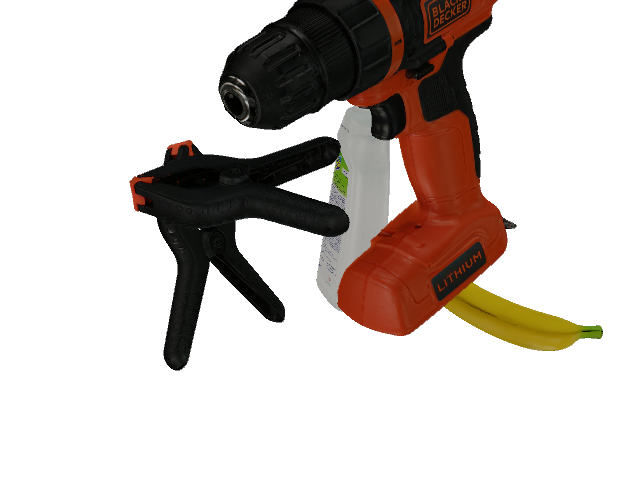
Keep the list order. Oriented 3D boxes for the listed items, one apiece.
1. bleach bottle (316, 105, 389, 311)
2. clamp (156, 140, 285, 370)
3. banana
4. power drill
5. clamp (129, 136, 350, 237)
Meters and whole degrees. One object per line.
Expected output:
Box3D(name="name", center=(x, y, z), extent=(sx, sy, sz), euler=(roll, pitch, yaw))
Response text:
Box3D(name="bleach bottle", center=(0.046, -0.050, 1.231), extent=(0.068, 0.251, 0.103), euler=(-1, 22, -20))
Box3D(name="clamp", center=(-0.104, 0.007, 1.035), extent=(0.036, 0.210, 0.164), euler=(-9, 1, 37))
Box3D(name="banana", center=(0.163, 0.065, 1.010), extent=(0.198, 0.037, 0.069), euler=(25, 16, 39))
Box3D(name="power drill", center=(0.035, -0.047, 0.531), extent=(0.057, 0.187, 0.184), euler=(25, 47, 38))
Box3D(name="clamp", center=(-0.058, -0.046, 0.833), extent=(0.171, 0.039, 0.120), euler=(4, 31, 5))
